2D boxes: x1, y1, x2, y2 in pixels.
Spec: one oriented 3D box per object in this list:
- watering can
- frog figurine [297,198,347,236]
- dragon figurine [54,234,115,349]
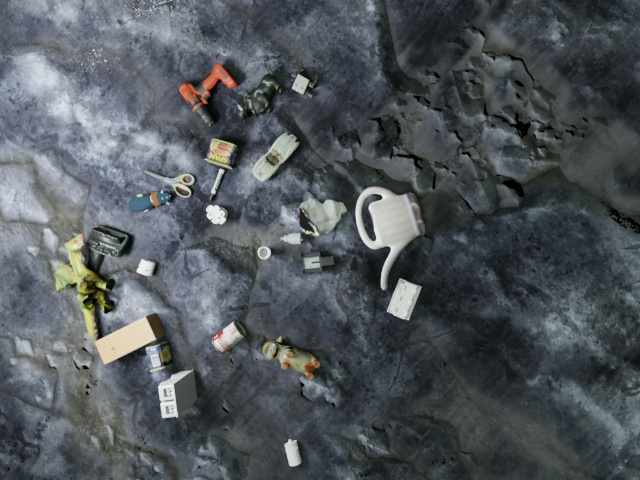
[{"bbox_3d":[0.251,-0.022,1.740,0.224,0.104,0.349,-16,85,4],"label":"watering can"},{"bbox_3d":[0.005,-0.090,1.788,0.161,0.120,0.138,-33,74,-31],"label":"frog figurine"},{"bbox_3d":[-0.869,0.179,1.860,0.244,0.123,0.405,21,109,28],"label":"dragon figurine"}]
